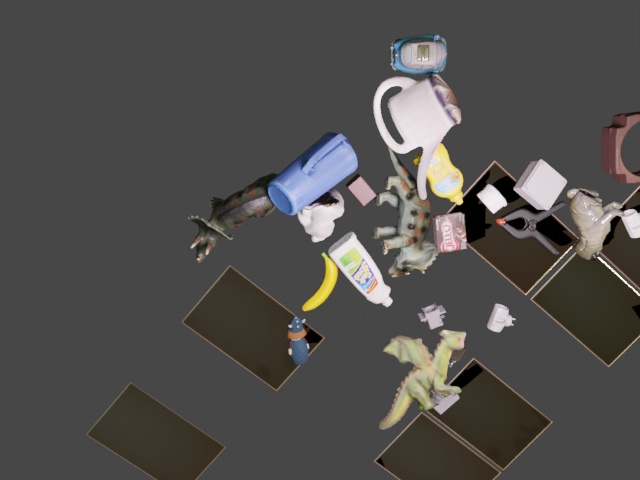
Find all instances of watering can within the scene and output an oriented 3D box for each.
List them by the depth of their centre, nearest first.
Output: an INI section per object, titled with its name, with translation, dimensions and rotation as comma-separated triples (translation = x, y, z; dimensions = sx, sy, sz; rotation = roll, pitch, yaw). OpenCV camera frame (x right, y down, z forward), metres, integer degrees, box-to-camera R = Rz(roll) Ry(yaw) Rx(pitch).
[watering can]
translation = 0.285, -0.305, 1.416
dimensions = 0.222, 0.105, 0.349
rotation = -28, 85, 24

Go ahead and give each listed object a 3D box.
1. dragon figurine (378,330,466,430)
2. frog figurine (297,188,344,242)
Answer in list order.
[dragon figurine]
translation = 0.292, 0.414, 1.612
dimensions = 0.406, 0.122, 0.245
rotation = -34, 77, 19
[frog figurine]
translation = 0.005, -0.075, 1.497
dimensions = 0.138, 0.125, 0.156
rotation = -20, 141, -6
